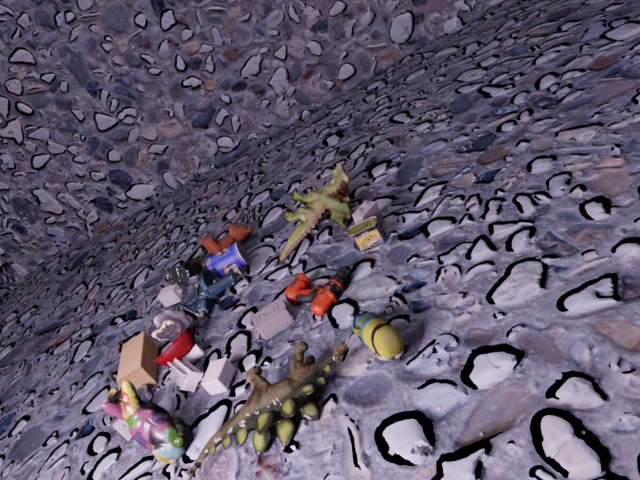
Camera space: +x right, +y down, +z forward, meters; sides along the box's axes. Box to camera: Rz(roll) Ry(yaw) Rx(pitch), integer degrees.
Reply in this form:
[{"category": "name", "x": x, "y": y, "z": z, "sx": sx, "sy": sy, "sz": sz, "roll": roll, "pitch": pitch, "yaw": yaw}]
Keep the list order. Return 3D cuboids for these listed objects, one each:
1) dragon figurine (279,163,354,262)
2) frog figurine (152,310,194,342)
[{"category": "dragon figurine", "x": 0.006, "y": -0.096, "z": 1.910, "sx": 0.243, "sy": 0.120, "sz": 0.416, "roll": 5, "pitch": 70, "yaw": 33}, {"category": "frog figurine", "x": -0.512, "y": 0.289, "z": 1.815, "sx": 0.137, "sy": 0.121, "sz": 0.162, "roll": 2, "pitch": 17, "yaw": -5}]
